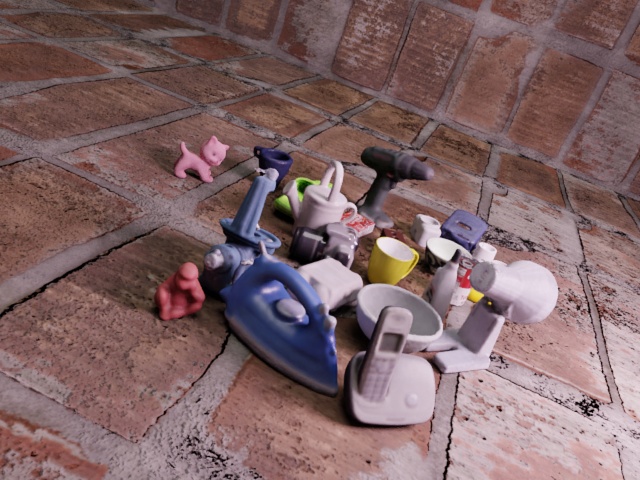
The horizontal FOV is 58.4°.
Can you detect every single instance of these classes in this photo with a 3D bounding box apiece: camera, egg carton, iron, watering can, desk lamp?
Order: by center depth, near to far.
[{"bbox_3d":[-0.043,0.118,0.922,0.257,0.141,0.119,36,30,31],"label":"iron"},{"bbox_3d":[0.316,0.133,1.063,0.204,0.213,0.117,1,31,-34],"label":"desk lamp"},{"bbox_3d":[0.011,0.091,1.096,0.107,0.069,0.151,34,29,27],"label":"egg carton"},{"bbox_3d":[0.011,0.004,1.231,0.137,0.101,0.143,19,25,-1],"label":"camera"},{"bbox_3d":[0.003,-0.088,1.300,0.173,0.194,0.100,-1,32,-36],"label":"watering can"}]

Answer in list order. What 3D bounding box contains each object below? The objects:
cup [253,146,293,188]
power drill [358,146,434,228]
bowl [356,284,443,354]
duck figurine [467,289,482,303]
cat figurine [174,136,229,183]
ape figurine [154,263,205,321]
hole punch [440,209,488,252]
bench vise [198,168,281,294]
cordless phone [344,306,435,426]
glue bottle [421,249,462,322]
[{"bbox_3d":[-0.137,-0.190,1.517,0.117,0.095,0.092,29,27,19],"label":"cup"},{"bbox_3d":[0.184,-0.143,1.520,0.076,0.208,0.228,-7,36,-43],"label":"power drill"},{"bbox_3d":[0.135,0.156,1.050,0.167,0.075,0.167,16,26,-8],"label":"bowl"},{"bbox_3d":[0.392,0.100,1.331,0.105,0.086,0.077,8,28,-22],"label":"duck figurine"},{"bbox_3d":[-0.291,-0.211,1.422,0.128,0.118,0.067,7,28,-25],"label":"cat figurine"},{"bbox_3d":[-0.223,0.078,0.929,0.078,0.092,0.076,17,26,-5],"label":"ape figurine"},{"bbox_3d":[0.390,-0.022,1.565,0.108,0.091,0.101,31,28,22],"label":"hole punch"},{"bbox_3d":[-0.127,-0.012,1.027,0.121,0.220,0.207,17,26,-5],"label":"bench vise"},{"bbox_3d":[0.121,0.185,0.855,0.148,0.185,0.094,7,28,-24],"label":"cordless phone"},{"bbox_3d":[0.243,0.091,1.141,0.037,0.173,0.078,12,26,-15],"label":"glue bottle"}]
